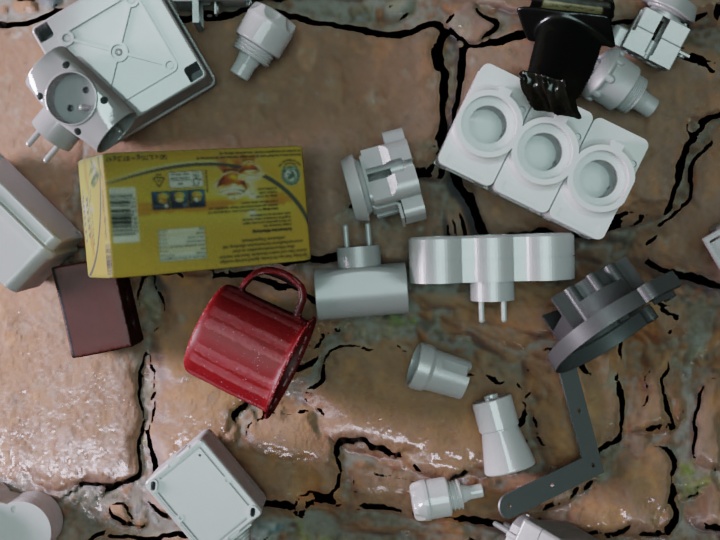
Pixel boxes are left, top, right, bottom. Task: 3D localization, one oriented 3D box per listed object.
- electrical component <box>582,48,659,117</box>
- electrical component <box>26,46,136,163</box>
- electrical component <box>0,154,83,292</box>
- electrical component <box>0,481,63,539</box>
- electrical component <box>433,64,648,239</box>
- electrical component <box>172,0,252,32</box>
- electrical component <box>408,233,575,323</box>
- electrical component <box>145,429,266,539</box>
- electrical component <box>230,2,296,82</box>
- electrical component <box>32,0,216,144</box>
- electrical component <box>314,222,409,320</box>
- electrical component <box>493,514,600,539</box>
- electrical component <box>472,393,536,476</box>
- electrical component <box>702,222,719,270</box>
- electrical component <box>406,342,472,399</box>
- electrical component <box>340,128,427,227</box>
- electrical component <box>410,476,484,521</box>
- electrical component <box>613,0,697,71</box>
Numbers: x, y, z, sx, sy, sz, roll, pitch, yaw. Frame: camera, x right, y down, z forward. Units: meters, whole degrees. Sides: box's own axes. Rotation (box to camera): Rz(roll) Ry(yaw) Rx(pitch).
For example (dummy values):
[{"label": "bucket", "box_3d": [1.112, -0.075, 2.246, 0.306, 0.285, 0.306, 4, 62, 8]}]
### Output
[{"label": "electrical component", "box_3d": [0.220, -0.151, 0.898, 0.062, 0.048, 0.048, 32, 92, -9]}, {"label": "electrical component", "box_3d": [-0.230, -0.120, 0.845, 0.077, 0.044, 0.079, 43, 99, 1]}, {"label": "electrical component", "box_3d": [-0.293, -0.042, 0.887, 0.113, 0.078, 0.057, 45, 95, -1]}, {"label": "electrical component", "box_3d": [-0.326, 0.207, 0.900, 0.138, 0.073, 0.052, 16, 92, 0]}, {"label": "electrical component", "box_3d": [0.148, -0.096, 0.891, 0.150, 0.061, 0.089, 26, 92, -1]}, {"label": "electrical component", "box_3d": [-0.123, -0.243, 0.896, 0.064, 0.042, 0.081, 0, 93, -1]}, {"label": "electrical component", "box_3d": [0.110, 0.007, 0.900, 0.138, 0.052, 0.073, -2, 93, 0]}, {"label": "electrical component", "box_3d": [-0.124, 0.190, 0.905, 0.062, 0.061, 0.096, -39, 92, 1]}, {"label": "electrical component", "box_3d": [-0.085, -0.188, 0.897, 0.043, 0.043, 0.062, 32, 93, -1]}, {"label": "electrical component", "box_3d": [-0.194, -0.176, 0.891, 0.109, 0.056, 0.108, -30, 92, 2]}, {"label": "electrical component", "box_3d": [0.000, 0.000, 0.905, 0.077, 0.043, 0.079, -4, 93, 1]}, {"label": "electrical component", "box_3d": [0.147, 0.230, 0.904, 0.076, 0.083, 0.047, 25, 93, 37]}, {"label": "electrical component", "box_3d": [0.119, 0.137, 0.912, 0.044, 0.044, 0.065, -15, 88, 1]}, {"label": "electrical component", "box_3d": [0.345, 0.006, 0.894, 0.079, 0.063, 0.121, -31, 92, 1]}, {"label": "electrical component", "box_3d": [0.067, 0.086, 0.911, 0.046, 0.040, 0.040, 18, 92, -6]}, {"label": "electrical component", "box_3d": [0.018, -0.073, 0.893, 0.057, 0.058, 0.078, -15, 73, 1]}, {"label": "electrical component", "box_3d": [0.075, 0.193, 0.918, 0.061, 0.035, 0.035, -9, 92, -2]}, {"label": "electrical component", "box_3d": [0.248, -0.201, 0.895, 0.066, 0.048, 0.055, 27, 100, -1]}]
